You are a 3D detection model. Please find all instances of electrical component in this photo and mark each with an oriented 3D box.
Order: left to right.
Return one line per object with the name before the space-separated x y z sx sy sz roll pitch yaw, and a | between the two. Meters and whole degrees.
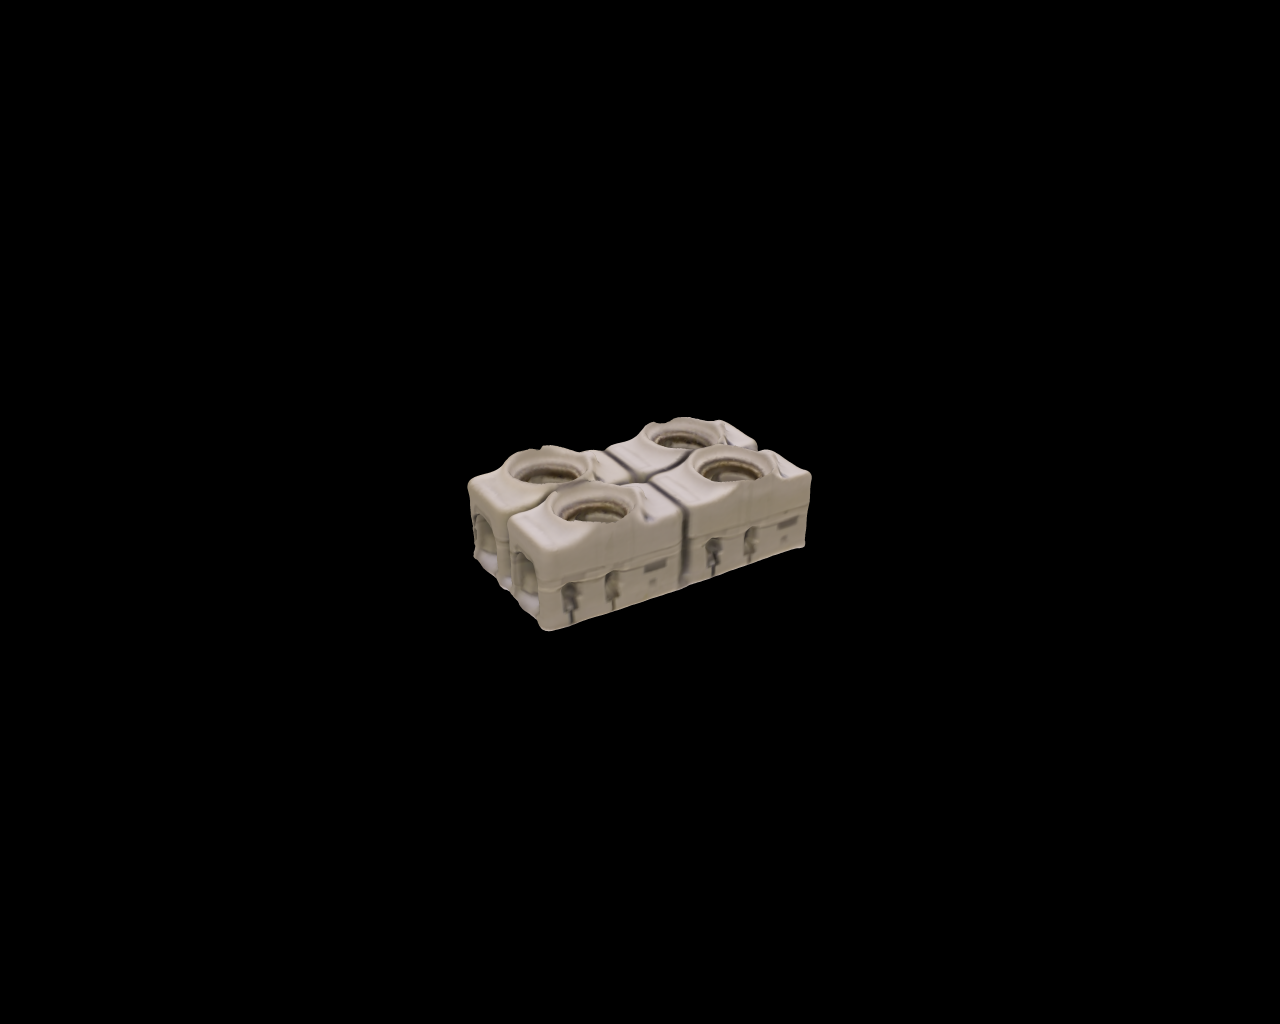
electrical component | 0.001 -0.003 0.650 0.186 0.060 0.105 -16 32 -27
